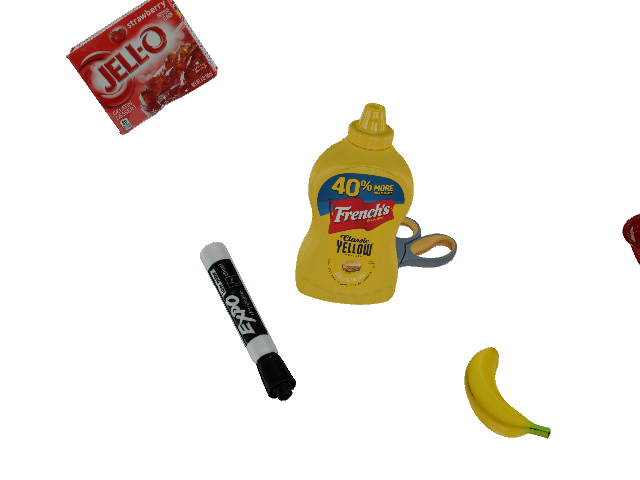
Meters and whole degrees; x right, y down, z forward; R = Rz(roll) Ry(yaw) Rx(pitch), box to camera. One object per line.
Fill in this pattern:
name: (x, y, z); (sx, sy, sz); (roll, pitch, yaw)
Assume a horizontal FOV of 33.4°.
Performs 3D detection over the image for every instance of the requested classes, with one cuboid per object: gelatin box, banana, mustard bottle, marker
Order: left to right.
gelatin box: (-0.133, -0.134, 0.803); (0.089, 0.073, 0.030); (-30, 20, 8)
marker: (-0.046, 0.050, 0.674); (0.020, 0.121, 0.020); (-20, -35, -15)
mustard bottle: (0.035, -0.035, 0.982); (0.096, 0.192, 0.058); (7, 28, -4)
banana: (0.207, 0.183, 1.277); (0.069, 0.037, 0.198); (9, 23, -15)

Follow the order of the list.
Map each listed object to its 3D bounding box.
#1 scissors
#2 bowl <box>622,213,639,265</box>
scissors: (0.067, 0.014, 1.201); (0.201, 0.016, 0.096); (-13, 42, -35)
bowl: (0.405, 0.017, 1.140); (0.162, 0.055, 0.162); (-3, 23, 1)
